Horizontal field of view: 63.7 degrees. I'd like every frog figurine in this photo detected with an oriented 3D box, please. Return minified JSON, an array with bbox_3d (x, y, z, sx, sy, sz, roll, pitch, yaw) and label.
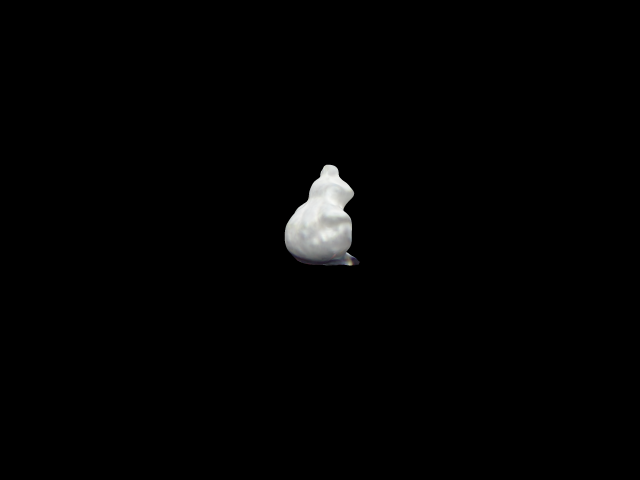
[{"bbox_3d":[0.003,-0.043,0.850,0.123,0.158,0.138,-4,13,-20],"label":"frog figurine"}]
